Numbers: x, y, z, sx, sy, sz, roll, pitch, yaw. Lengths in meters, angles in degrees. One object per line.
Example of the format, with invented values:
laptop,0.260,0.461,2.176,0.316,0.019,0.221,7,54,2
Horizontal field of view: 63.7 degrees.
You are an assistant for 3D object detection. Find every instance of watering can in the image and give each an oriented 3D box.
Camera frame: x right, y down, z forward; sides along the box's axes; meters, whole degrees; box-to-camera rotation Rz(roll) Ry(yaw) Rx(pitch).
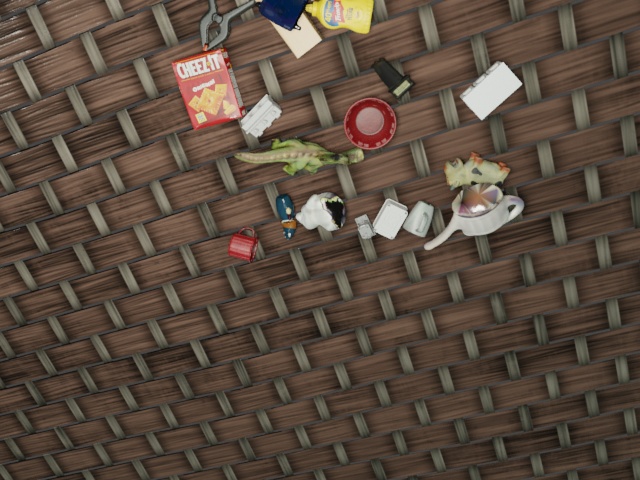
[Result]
watering can,0.475,-0.067,1.641,0.346,0.106,0.220,-23,145,15

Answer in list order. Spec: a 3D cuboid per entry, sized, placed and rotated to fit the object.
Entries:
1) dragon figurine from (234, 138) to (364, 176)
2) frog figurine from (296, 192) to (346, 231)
dragon figurine,-0.025,-0.251,1.530,0.243,0.413,0.121,4,102,44
frog figurine,0.005,-0.086,1.712,0.136,0.125,0.158,44,146,-22
